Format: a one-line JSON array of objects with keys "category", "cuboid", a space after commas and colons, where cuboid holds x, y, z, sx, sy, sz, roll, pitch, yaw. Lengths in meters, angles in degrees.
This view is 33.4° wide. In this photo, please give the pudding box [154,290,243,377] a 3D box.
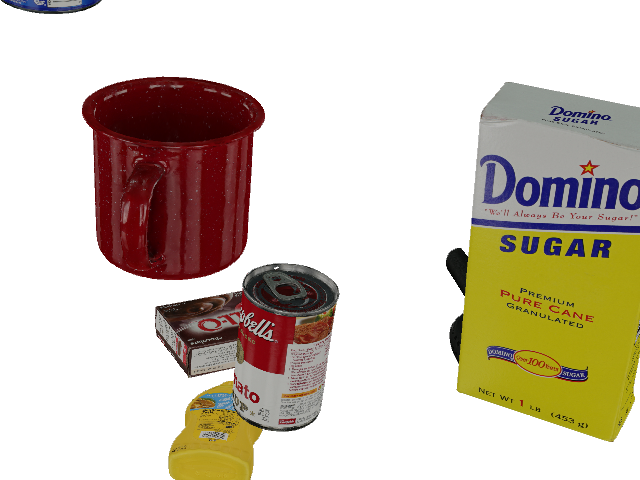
[{"category": "pudding box", "cuboid": [-0.096, 0.090, 1.058, 0.113, 0.039, 0.090, -12, 28, -26]}]

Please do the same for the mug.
[{"category": "mug", "cuboid": [-0.079, -0.027, 0.553, 0.093, 0.081, 0.117, 7, 29, 4]}]

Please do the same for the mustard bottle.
[{"category": "mustard bottle", "cuboid": [-0.119, 0.225, 1.295, 0.096, 0.058, 0.191, 3, 23, 4]}]

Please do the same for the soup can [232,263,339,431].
[{"category": "soup can", "cuboid": [-0.026, 0.076, 0.765, 0.068, 0.102, 0.068, 6, 28, -3]}]

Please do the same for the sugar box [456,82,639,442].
[{"category": "sugar box", "cuboid": [0.123, 0.014, 0.547, 0.093, 0.176, 0.048, 15, 38, 24]}]

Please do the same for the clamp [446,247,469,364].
[{"category": "clamp", "cuboid": [0.164, 0.070, 0.972, 0.165, 0.036, 0.209, 13, 33, 25]}]

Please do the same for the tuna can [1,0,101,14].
[{"category": "tuna can", "cuboid": [-0.202, -0.201, 0.794, 0.086, 0.034, 0.086, 6, 36, -4]}]
